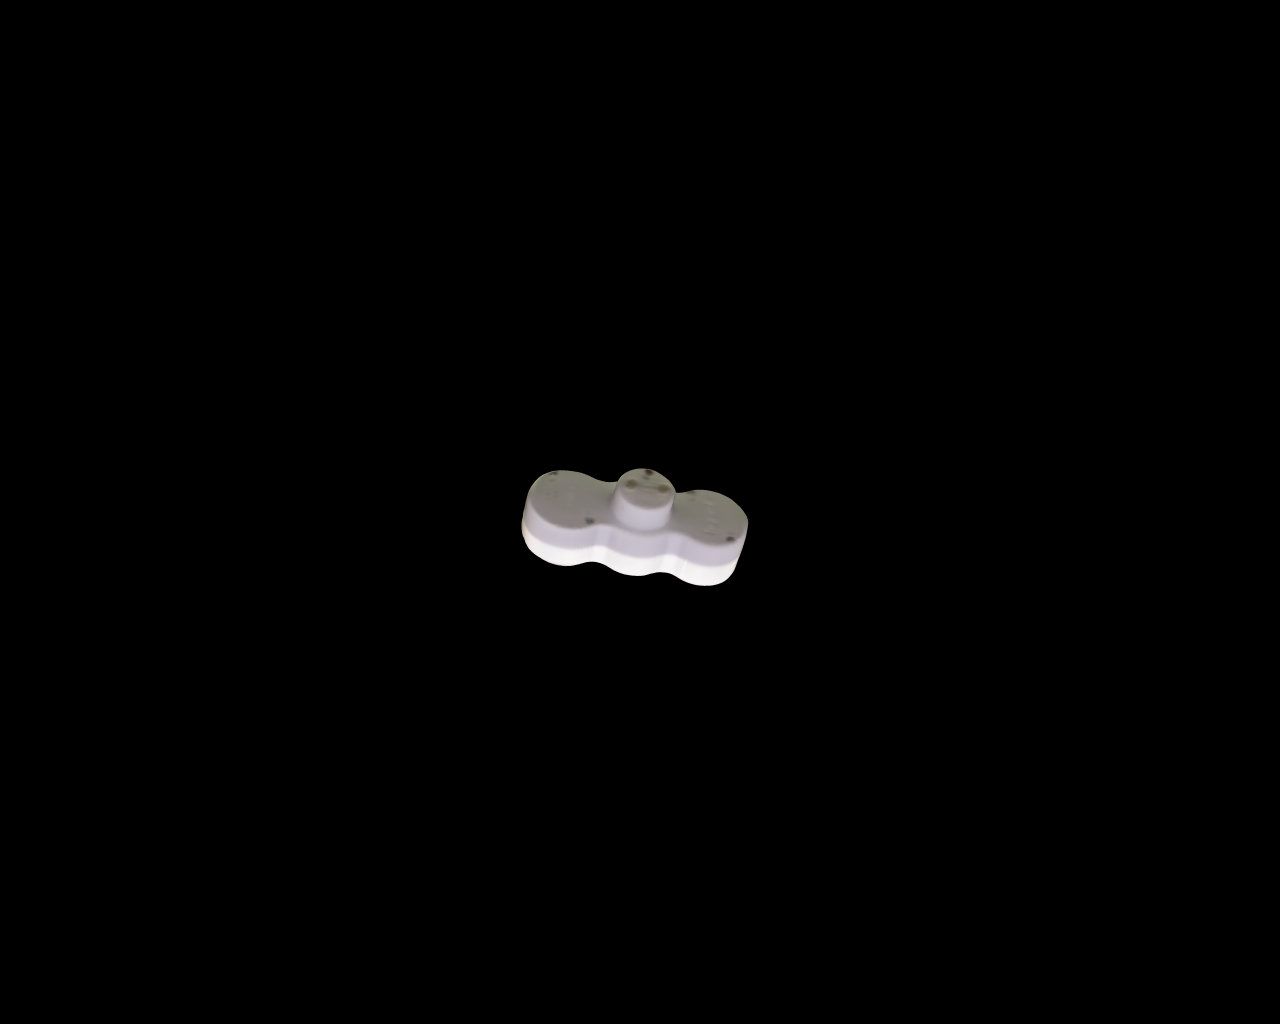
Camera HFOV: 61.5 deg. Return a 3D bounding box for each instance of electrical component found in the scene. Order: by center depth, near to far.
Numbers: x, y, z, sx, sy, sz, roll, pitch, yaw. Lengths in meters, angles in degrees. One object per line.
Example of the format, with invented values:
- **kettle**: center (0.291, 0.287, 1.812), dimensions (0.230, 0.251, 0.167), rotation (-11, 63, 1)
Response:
- **electrical component**: center (0.001, -0.003, 0.650), dimensions (0.138, 0.052, 0.073), rotation (9, -46, -8)
